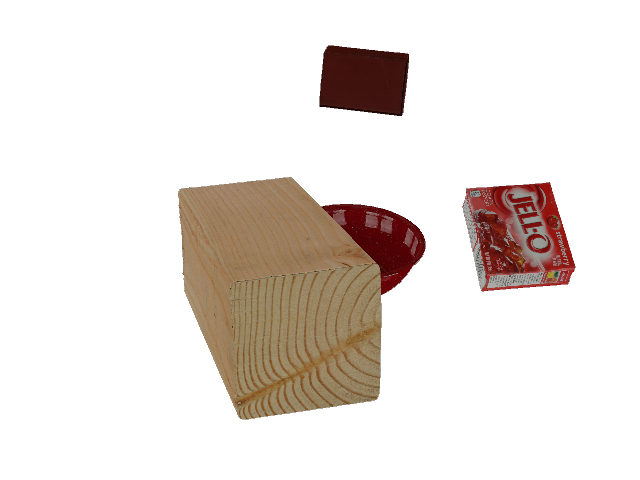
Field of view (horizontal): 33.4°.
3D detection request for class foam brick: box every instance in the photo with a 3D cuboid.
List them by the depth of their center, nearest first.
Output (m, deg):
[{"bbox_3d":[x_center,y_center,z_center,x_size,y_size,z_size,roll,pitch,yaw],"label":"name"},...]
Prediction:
[{"bbox_3d":[0.040,-0.147,0.977,0.078,0.051,0.053,7,18,5],"label":"foam brick"}]

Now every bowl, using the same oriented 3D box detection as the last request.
[{"bbox_3d":[0.035,0.020,1.191,0.162,0.055,0.162,1,31,-1],"label":"bowl"}]

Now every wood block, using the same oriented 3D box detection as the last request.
[{"bbox_3d":[-0.034,0.029,0.714,0.090,0.090,0.206,-6,19,-14],"label":"wood block"}]

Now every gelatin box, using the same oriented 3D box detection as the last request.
[{"bbox_3d":[0.161,-0.005,0.874,0.073,0.089,0.030,-4,-34,-4],"label":"gelatin box"}]
